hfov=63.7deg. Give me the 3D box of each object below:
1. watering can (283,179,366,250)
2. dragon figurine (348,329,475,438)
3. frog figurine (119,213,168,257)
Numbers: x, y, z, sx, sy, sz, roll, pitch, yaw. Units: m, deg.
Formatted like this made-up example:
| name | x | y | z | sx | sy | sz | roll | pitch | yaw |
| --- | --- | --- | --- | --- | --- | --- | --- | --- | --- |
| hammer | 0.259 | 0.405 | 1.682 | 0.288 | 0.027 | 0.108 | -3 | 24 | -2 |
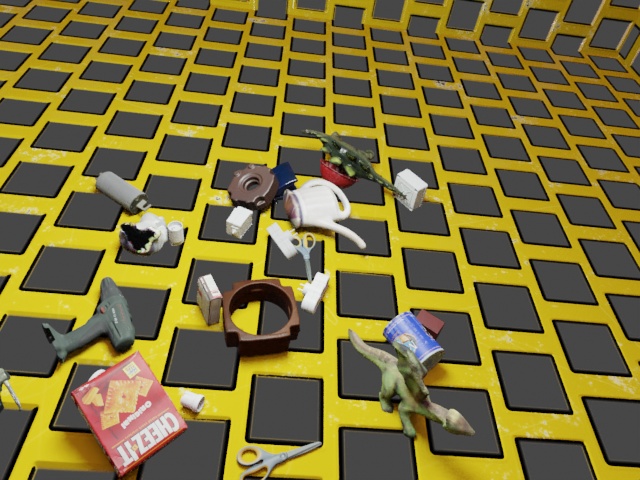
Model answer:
| name | x | y | z | sx | sy | sz | roll | pitch | yaw |
| --- | --- | --- | --- | --- | --- | --- | --- | --- | --- |
| watering can | 0.005 | -0.086 | 1.715 | 0.225 | 0.101 | 0.355 | -9 | 47 | -18 |
| dragon figurine | 0.202 | 0.321 | 1.252 | 0.123 | 0.237 | 0.416 | -28 | 58 | -26 |
| frog figurine | -0.534 | -0.018 | 1.577 | 0.137 | 0.122 | 0.161 | -7 | 11 | -5 |
